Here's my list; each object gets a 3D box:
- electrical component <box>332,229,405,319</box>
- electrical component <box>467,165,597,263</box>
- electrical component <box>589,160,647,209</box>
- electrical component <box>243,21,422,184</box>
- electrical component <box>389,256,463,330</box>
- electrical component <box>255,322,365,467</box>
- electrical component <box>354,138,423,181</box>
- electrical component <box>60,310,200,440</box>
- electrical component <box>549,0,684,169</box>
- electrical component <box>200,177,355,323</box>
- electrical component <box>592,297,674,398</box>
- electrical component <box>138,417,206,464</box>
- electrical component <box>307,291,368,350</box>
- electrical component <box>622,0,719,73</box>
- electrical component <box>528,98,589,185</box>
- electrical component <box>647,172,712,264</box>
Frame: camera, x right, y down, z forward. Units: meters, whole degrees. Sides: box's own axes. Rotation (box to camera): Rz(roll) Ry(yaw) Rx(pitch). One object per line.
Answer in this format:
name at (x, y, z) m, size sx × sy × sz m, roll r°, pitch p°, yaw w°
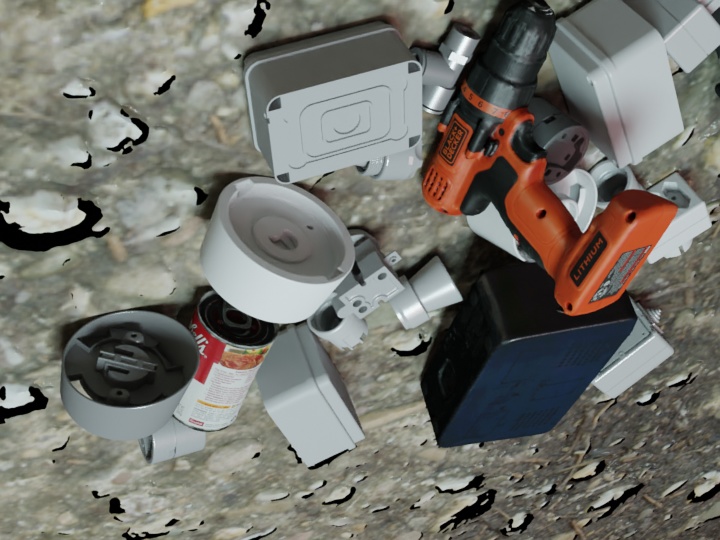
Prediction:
electrical component at (0.000, 0.000, 0.866) m, size 0.066 × 0.055 × 0.048 m, roll -35°, pitch 138°, yaw 8°
electrical component at (0.147, -0.055, 0.903) m, size 0.099 × 0.064 × 0.099 m, roll -20°, pitch 131°, yaw -25°
electrical component at (0.229, -0.064, 0.937) m, size 0.044 × 0.044 × 0.065 m, roll -43°, pitch 141°, yaw 16°
electrical component at (-0.019, -0.117, 0.740) m, size 0.113 × 0.057 × 0.078 m, roll -17°, pitch 137°, yaw -13°
electrical component at (0.054, 0.020, 0.924) m, size 0.055 × 0.045 × 0.045 m, roll -30°, pitch 138°, yaw 3°
electrical component at (-0.046, 0.108, 0.934) m, size 0.057 × 0.078 × 0.113 m, roll -25°, pitch 139°, yaw 1°
electrical component at (0.012, -0.087, 0.796) m, size 0.062 × 0.043 × 0.043 m, roll -4°, pitch 133°, yaw -24°
electrical component at (-0.178, 0.079, 0.820) m, size 0.099 × 0.099 × 0.064 m, roll -1°, pitch 138°, yaw -27°
electrical component at (0.192, -0.141, 0.812) m, size 0.057 × 0.078 × 0.113 m, roll -33°, pitch 138°, yaw 1°
electrical component at (-0.065, -0.010, 0.788) m, size 0.108 × 0.108 × 0.060 m, roll 6°, pitch 134°, yaw -33°
electrical component at (0.266, 0.073, 1.077) m, size 0.096 × 0.061 × 0.061 m, roll -40°, pitch 137°, yaw 14°
electrical component at (-0.161, 0.133, 0.916) m, size 0.047 × 0.055 × 0.055 m, roll -9°, pitch 135°, yaw -26°
electrical component at (-0.018, 0.045, 0.915) m, size 0.040 × 0.040 × 0.046 m, roll -35°, pitch 145°, yaw 7°
electrical component at (0.243, -0.199, 0.791) m, size 0.077 × 0.065 × 0.047 m, roll -44°, pitch 136°, yaw 17°
electrical component at (0.143, -0.102, 0.841) m, size 0.055 × 0.047 × 0.055 m, roll -26°, pitch 142°, yaw -22°
electrical component at (0.283, -0.037, 0.987) m, size 0.066 × 0.047 × 0.076 m, roll -33°, pitch 138°, yaw 5°
